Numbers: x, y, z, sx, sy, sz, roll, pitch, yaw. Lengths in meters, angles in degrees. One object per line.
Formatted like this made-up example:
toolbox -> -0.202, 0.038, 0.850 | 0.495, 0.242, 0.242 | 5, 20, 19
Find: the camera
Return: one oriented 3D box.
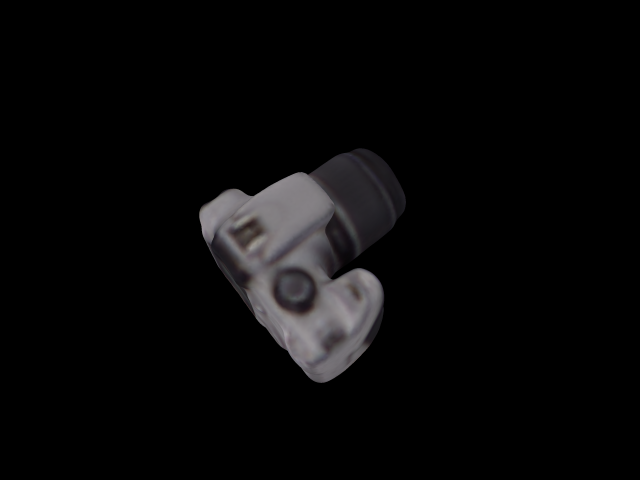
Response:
camera -> 0.004, 0.001, 0.400 | 0.137, 0.101, 0.143 | -36, 71, -15
